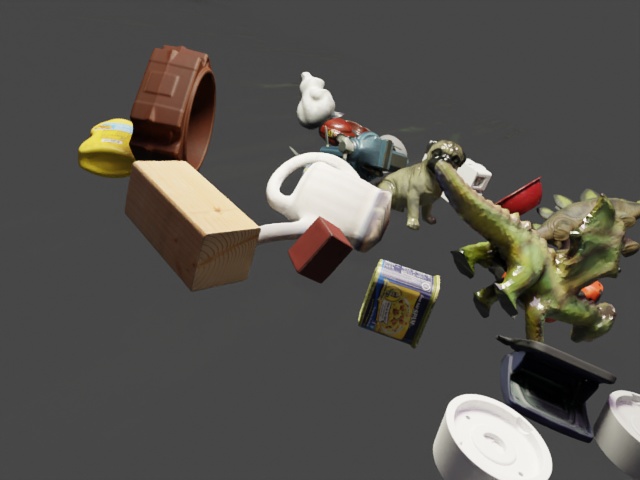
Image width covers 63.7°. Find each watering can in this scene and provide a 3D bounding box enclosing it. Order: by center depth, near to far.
[{"bbox_3d":[0.003,-0.045,0.886,0.225,0.101,0.355,24,40,5],"label":"watering can"}]

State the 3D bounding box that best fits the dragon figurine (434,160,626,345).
[{"bbox_3d":[0.342,0.015,0.775,0.244,0.404,0.123,-29,21,-7],"label":"dragon figurine"}]

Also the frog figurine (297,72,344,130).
[{"bbox_3d":[-0.022,-0.401,1.469,0.124,0.158,0.137,-30,10,-21],"label":"frog figurine"}]
